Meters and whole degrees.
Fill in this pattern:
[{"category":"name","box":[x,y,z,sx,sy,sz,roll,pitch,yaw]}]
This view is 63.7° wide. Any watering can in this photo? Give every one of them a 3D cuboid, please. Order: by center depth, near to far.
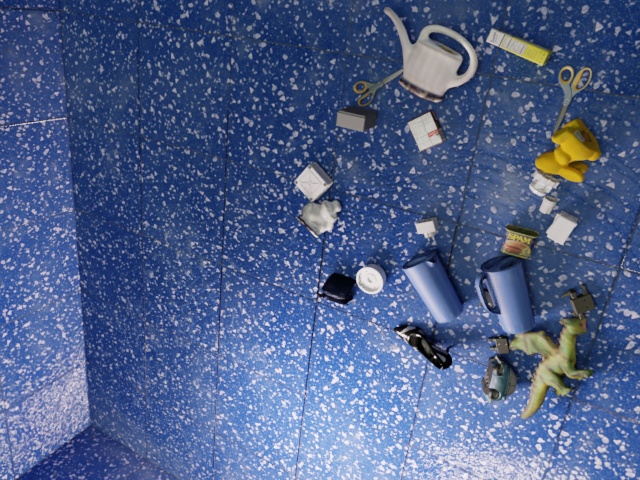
[{"category":"watering can","box":[0.320,-0.576,1.627,0.350,0.105,0.220,32,121,15]}]

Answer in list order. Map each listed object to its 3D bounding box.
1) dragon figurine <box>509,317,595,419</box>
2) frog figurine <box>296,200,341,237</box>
[{"category":"dragon figurine","box":[0.747,0.408,1.725,0.245,0.123,0.404,50,118,18]},{"category":"frog figurine","box":[0.006,-0.100,1.990,0.160,0.121,0.139,-43,72,-3]}]
